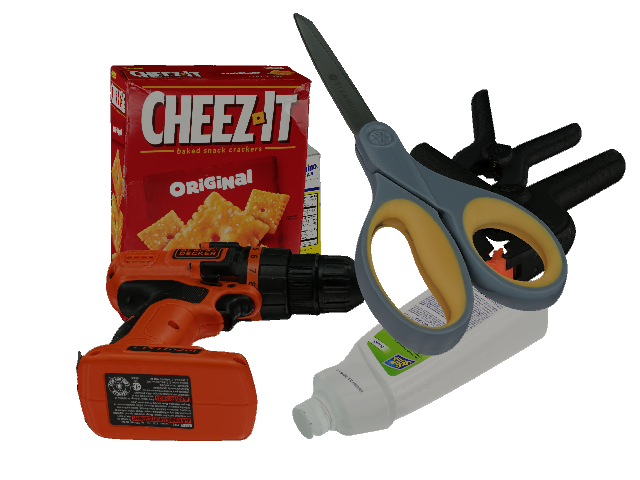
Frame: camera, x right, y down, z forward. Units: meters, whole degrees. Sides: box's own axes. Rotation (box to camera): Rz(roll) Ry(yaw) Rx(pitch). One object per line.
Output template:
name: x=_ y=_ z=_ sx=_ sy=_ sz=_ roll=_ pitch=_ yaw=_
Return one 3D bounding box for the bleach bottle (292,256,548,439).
bleach bottle: x=0.080 y=0.099 z=0.939 sx=0.250 sy=0.068 sz=0.103 roll=-26 pitch=35 yaw=-27

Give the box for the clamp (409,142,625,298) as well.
clamp: x=0.123 y=-0.023 z=0.760 sx=0.165 sy=0.036 sz=0.209 roll=6 pitch=28 yaw=20

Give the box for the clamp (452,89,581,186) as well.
clamp: x=0.174 y=-0.088 z=1.086 sx=0.120 sy=0.039 sz=0.171 roll=29 pitch=55 yaw=29

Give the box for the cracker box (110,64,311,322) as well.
cracker box: x=-0.098 y=-0.042 z=0.935 sx=0.164 sy=0.214 sz=0.072 roll=-4 pitch=20 yaw=-22

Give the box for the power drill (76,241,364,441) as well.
power drill: x=-0.064 y=0.057 z=0.683 sx=0.184 sy=0.057 sz=0.187 roll=-1 pitch=21 yaw=7

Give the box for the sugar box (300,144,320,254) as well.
sugar box: x=-0.034 y=-0.032 z=1.271 sx=0.048 sy=0.176 sz=0.093 roll=-13 pitch=26 yaw=-20

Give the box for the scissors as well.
scissors: x=0.045 y=-0.036 z=0.469 sx=0.096 sy=0.202 sz=0.016 roll=0 pitch=-41 yaw=-11
